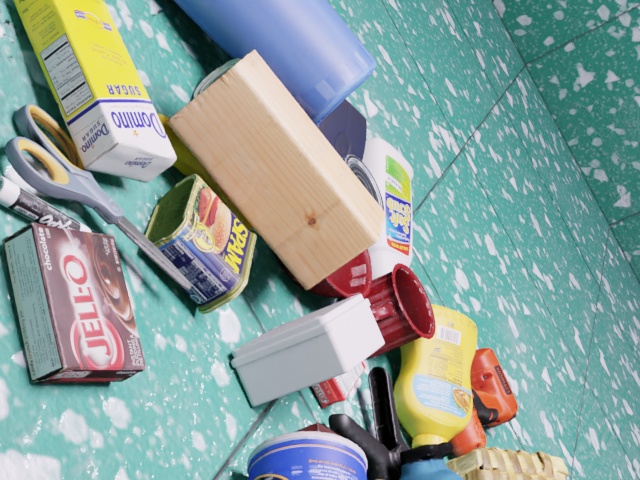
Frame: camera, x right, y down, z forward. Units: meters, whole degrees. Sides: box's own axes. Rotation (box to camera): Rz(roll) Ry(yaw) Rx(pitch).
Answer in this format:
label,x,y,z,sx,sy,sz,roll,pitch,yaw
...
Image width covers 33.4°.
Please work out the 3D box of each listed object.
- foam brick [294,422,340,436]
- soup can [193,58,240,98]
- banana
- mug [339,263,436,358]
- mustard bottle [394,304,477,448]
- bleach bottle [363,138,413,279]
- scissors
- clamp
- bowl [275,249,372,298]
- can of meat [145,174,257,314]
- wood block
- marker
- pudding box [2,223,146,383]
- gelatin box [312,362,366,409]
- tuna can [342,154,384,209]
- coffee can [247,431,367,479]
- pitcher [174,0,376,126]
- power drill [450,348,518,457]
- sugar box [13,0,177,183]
label,x,y,z,sx,sy,sz,roll,pitch,yaw
foam brick,0.001,0.211,0.978,0.078,0.051,0.053,40,34,-43
soup can,-0.080,-0.135,1.145,0.102,0.069,0.068,51,27,-26
banana,-0.118,-0.065,1.030,0.197,0.037,0.069,50,24,-29
mug,0.069,0.085,1.209,0.093,0.082,0.117,66,24,5
mustard bottle,0.133,0.174,1.247,0.096,0.058,0.191,21,58,-22
bleach bottle,0.083,-0.009,1.361,0.102,0.068,0.251,41,35,-41
scissors,-0.180,-0.023,0.854,0.201,0.016,0.096,52,20,-7
clamp,0.073,0.221,1.127,0.120,0.039,0.171,-48,116,-48
bowl,-0.008,0.001,1.168,0.162,0.055,0.162,46,29,-35
can of meat,-0.108,0.002,0.961,0.084,0.058,0.102,48,26,-25
wood block,-0.038,-0.067,1.015,0.206,0.091,0.090,51,18,-10
marker,-0.205,-0.015,0.825,0.121,0.020,0.020,36,36,-47
pudding box,-0.180,0.049,0.786,0.089,0.039,0.113,13,55,-61
gelatin box,0.009,0.124,1.112,0.073,0.030,0.089,62,24,-7
tuna can,0.037,-0.052,1.201,0.086,0.034,0.086,46,29,-36
coffee can,-0.009,0.242,0.862,0.102,0.103,0.140,44,31,-38
pitcher,-0.058,-0.241,1.168,0.243,0.145,0.149,47,29,-4
power drill,0.183,0.183,1.381,0.187,0.057,0.184,4,63,-61
sugar box,-0.192,-0.138,0.916,0.176,0.048,0.093,61,19,17
